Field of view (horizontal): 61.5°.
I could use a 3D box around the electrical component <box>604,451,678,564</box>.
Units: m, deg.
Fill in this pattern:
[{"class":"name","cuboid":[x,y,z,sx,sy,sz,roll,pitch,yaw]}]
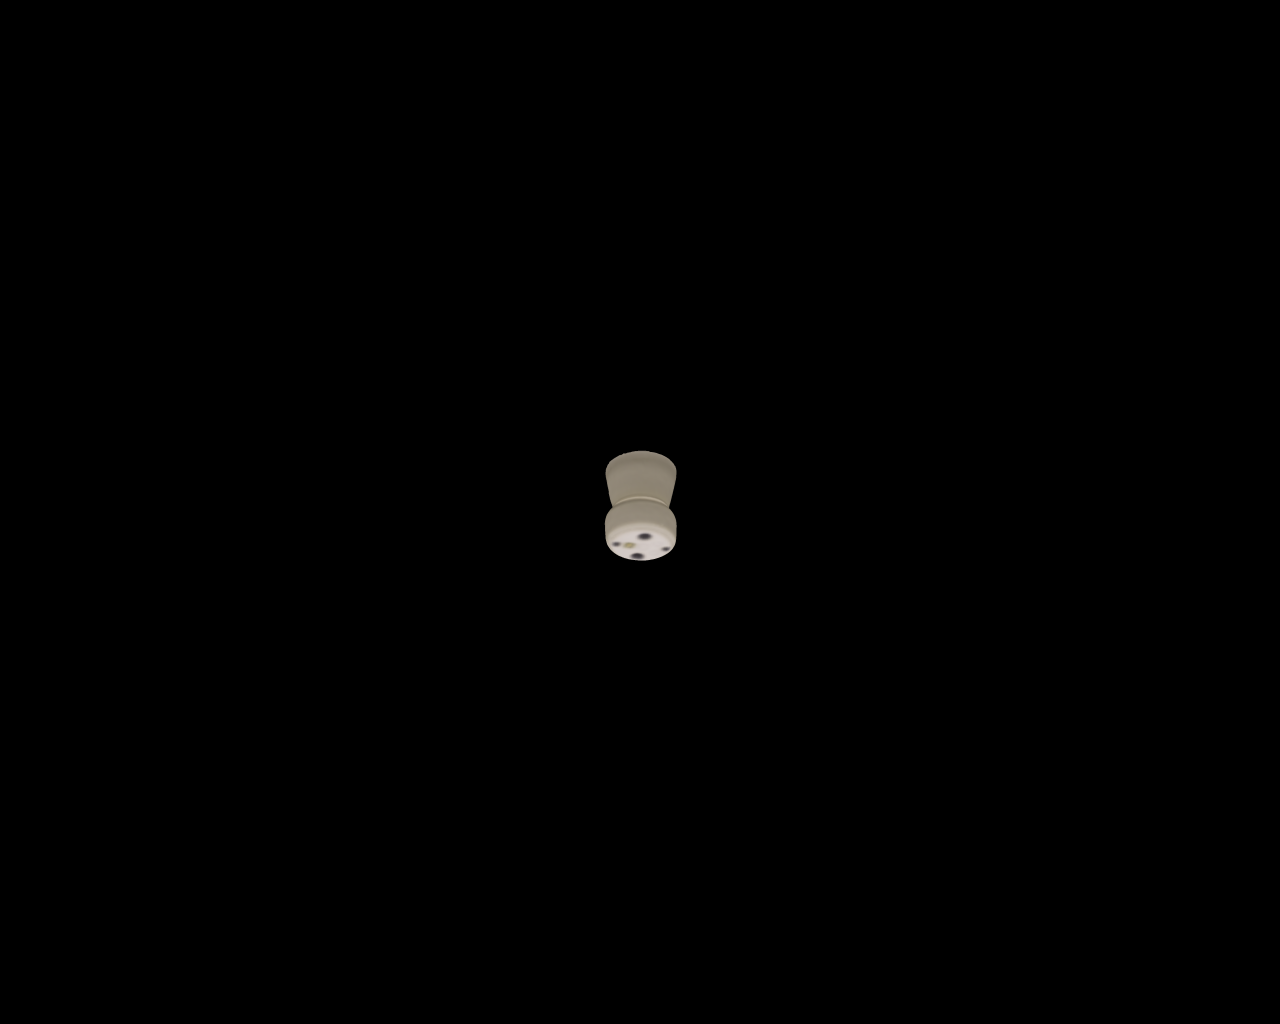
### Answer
[{"class":"electrical component","cuboid":[0.001,-0.003,0.650,0.045,0.055,0.044,0,-32,0]}]
